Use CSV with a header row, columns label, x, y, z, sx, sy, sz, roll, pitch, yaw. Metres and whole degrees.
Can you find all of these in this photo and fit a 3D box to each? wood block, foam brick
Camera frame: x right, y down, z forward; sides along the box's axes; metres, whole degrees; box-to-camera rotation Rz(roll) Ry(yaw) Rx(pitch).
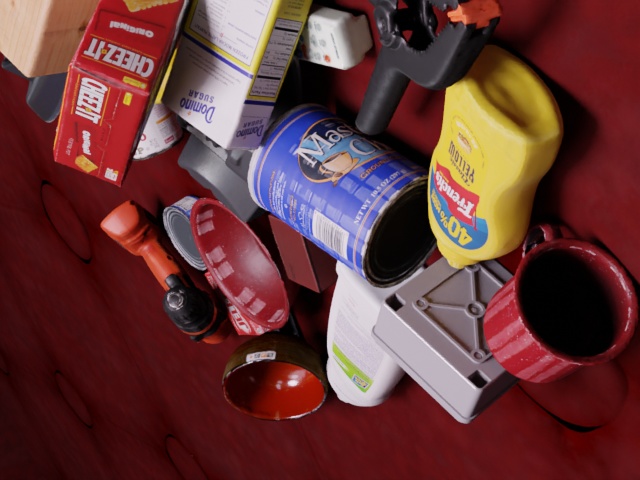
label,x,y,z,sx,sy,sz,roll,pitch,yaw
wood block,-0.238,-0.265,0.994,0.090,0.090,0.206,44,128,21
foam brick,-0.007,0.001,1.030,0.053,0.051,0.078,22,138,48

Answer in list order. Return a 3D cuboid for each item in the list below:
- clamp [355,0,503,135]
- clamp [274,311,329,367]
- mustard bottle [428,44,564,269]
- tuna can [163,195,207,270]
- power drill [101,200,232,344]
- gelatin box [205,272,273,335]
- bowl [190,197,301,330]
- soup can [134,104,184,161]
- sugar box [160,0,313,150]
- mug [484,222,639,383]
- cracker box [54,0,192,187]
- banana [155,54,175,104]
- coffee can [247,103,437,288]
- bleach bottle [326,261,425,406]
label,x,y,z,sx,sy,sz,roll,pitch,yaw
clamp,0.053,-0.158,0.722,0.210,0.036,0.164,3,110,70
clamp,-0.028,0.134,1.223,0.120,0.039,0.172,51,146,24
mustard bottle,0.117,-0.042,0.776,0.096,0.058,0.192,57,158,31
tuna can,-0.146,-0.009,1.257,0.086,0.033,0.086,39,148,30
power drill,-0.188,0.041,1.295,0.188,0.057,0.184,51,177,18
gelatin box,-0.091,0.070,1.260,0.073,0.030,0.089,-7,114,60
bowl,-0.068,0.014,1.135,0.162,0.055,0.162,38,148,30
soup can,-0.197,-0.146,1.157,0.069,0.068,0.102,12,130,53
sugar box,-0.062,-0.170,0.855,0.093,0.048,0.176,37,118,33
mug,0.167,0.045,0.775,0.082,0.093,0.117,120,144,-65
cracker box,-0.156,-0.178,0.906,0.072,0.213,0.164,20,152,-9
banana,-0.118,-0.168,1.010,0.037,0.069,0.198,37,148,-19
coffee can,0.023,-0.039,0.884,0.140,0.102,0.103,35,146,34
bleach bottle,0.045,0.095,1.039,0.103,0.068,0.251,48,154,16
